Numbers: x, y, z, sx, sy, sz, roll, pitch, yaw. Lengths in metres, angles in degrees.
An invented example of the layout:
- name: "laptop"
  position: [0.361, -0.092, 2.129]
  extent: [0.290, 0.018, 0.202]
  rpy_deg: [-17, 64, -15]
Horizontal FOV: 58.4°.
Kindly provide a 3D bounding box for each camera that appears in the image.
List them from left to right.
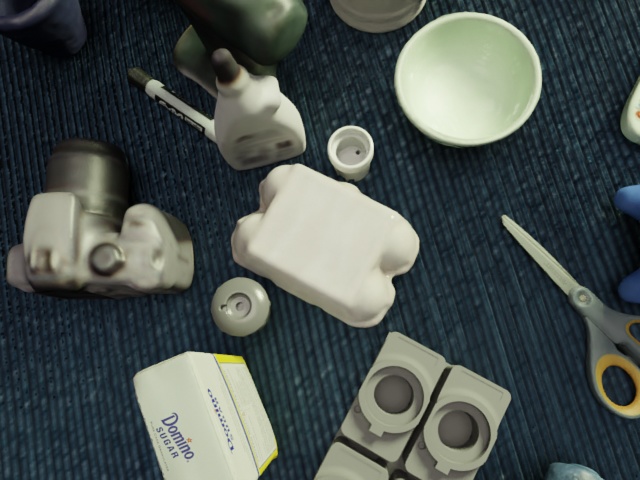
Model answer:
- name: "camera"
  position: [-0.192, -0.020, 0.496]
  extent: [0.143, 0.101, 0.137]
  rpy_deg: [-2, 78, 4]

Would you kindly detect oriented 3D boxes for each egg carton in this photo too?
- name: "egg carton"
  position: [0.005, 0.002, 0.492]
  extent: [0.150, 0.069, 0.107]
  rpy_deg: [27, 81, 10]

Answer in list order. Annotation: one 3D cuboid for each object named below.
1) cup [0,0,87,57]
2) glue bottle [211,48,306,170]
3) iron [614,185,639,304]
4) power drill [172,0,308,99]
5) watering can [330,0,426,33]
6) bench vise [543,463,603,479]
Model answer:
- name: "cup"
  position: [-0.268, -0.232, 0.551]
  extent: [0.091, 0.095, 0.118]
  rpy_deg: [-3, 78, 4]
- name: "glue bottle"
  position: [-0.058, -0.106, 0.467]
  extent: [0.078, 0.173, 0.037]
  rpy_deg: [-14, 77, 2]
- name: "iron"
  position: [0.369, 0.000, 0.425]
  extent: [0.258, 0.141, 0.119]
  rpy_deg: [2, 78, 5]
- name: "power drill"
  position: [-0.107, -0.203, 0.473]
  extent: [0.229, 0.208, 0.076]
  rpy_deg: [36, 83, 11]
- name: "watering can"
  position: [0.042, -0.273, 0.483]
  extent: [0.172, 0.194, 0.101]
  rpy_deg: [4, 78, 6]
- name: "bench vise"
  position: [0.163, 0.256, 0.347]
  extent: [0.121, 0.220, 0.207]
  rpy_deg: [8, 79, 7]
